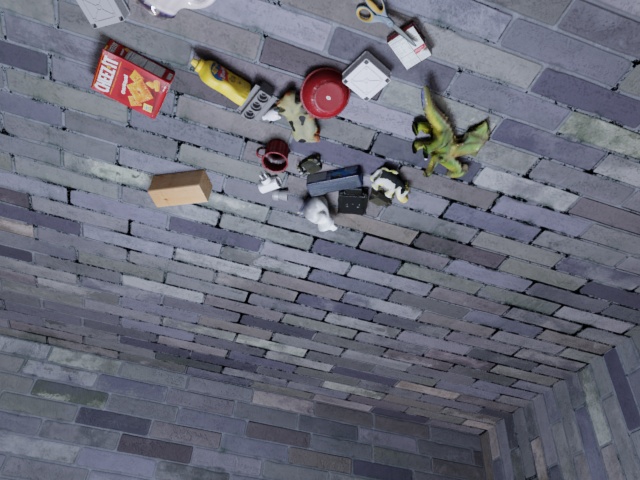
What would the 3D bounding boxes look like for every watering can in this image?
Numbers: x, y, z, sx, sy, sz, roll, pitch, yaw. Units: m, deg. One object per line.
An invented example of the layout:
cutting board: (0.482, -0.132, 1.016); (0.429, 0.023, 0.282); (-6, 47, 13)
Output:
watering can: (-0.433, -0.717, 1.334); (0.344, 0.106, 0.221); (33, 132, -29)

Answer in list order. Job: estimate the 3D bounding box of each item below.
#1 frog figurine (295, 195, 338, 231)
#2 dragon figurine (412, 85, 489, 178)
frog figurine: (0.006, -0.098, 1.939); (0.159, 0.139, 0.121); (32, 105, -1)
dragon figurine: (0.435, -0.342, 1.686); (0.243, 0.125, 0.400); (-13, 139, -6)
